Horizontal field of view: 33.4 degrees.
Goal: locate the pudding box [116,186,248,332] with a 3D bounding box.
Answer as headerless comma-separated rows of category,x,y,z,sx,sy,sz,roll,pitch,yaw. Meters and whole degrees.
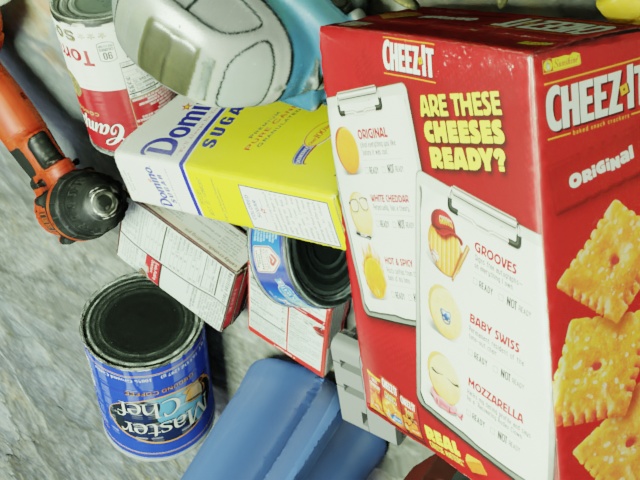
pudding box,-0.102,0.008,0.819,0.113,0.039,0.090,34,144,9

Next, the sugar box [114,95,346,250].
sugar box,-0.031,-0.051,0.632,0.176,0.093,0.048,14,137,35

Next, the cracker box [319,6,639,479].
cracker box,0.079,0.005,0.496,0.164,0.072,0.214,26,128,58

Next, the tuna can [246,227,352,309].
tuna can,-0.004,0.001,0.669,0.034,0.086,0.086,2,129,42

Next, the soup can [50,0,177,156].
soup can,-0.127,-0.114,0.685,0.069,0.068,0.102,21,140,29

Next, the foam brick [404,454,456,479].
foam brick,0.098,0.213,0.827,0.078,0.053,0.051,41,146,1

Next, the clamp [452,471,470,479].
clamp,0.165,0.145,0.698,0.210,0.036,0.164,-8,121,45

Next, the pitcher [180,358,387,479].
pitcher,-0.057,0.216,0.817,0.145,0.242,0.149,6,138,38

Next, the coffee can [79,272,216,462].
coffee can,-0.145,0.111,0.917,0.103,0.102,0.140,27,143,22

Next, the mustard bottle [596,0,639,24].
mustard bottle,0.178,-0.054,0.448,0.191,0.058,0.096,50,146,-9

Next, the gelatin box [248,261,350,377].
gelatin box,-0.016,0.050,0.786,0.073,0.030,0.089,30,144,20

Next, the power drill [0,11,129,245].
power drill,-0.211,-0.081,0.772,0.187,0.057,0.185,61,159,-11
